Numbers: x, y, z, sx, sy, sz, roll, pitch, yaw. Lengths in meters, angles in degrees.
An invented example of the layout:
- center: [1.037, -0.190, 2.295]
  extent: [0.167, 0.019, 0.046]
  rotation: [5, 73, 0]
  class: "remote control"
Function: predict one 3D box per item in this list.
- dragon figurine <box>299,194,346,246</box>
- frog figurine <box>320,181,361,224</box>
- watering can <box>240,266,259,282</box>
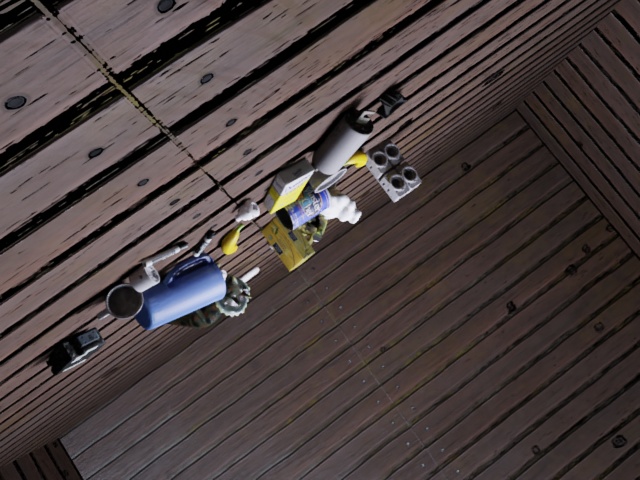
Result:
- center: [0.006, -0.102, 2.031]
  extent: [0.404, 0.121, 0.248]
  rotation: [-38, -169, 35]
  class: "dragon figurine"
- center: [0.056, -0.112, 1.774]
  extent: [0.124, 0.160, 0.135]
  rotation: [-27, 169, -46]
  class: "frog figurine"
- center: [-0.404, 0.228, 2.070]
  extent: [0.352, 0.104, 0.220]
  rotation: [-31, 173, -39]
  class: "watering can"
